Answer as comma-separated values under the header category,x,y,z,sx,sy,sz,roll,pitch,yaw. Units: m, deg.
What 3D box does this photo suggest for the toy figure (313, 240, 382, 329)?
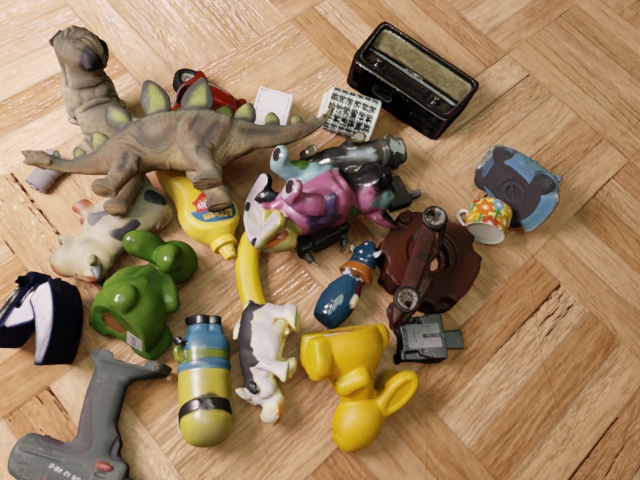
category,x,y,z,sx,sy,sz,roll,pitch,yaw
toy figure,0.046,0.067,0.852,0.064,0.057,0.154,31,65,13

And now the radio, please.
category,x,y,z,sx,sy,sz,roll,pitch,yaw
radio,0.173,-0.303,1.032,0.230,0.073,0.131,35,65,8

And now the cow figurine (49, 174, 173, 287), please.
category,x,y,z,sx,sy,sz,roll,pitch,yaw
cow figurine,-0.316,-0.009,0.817,0.195,0.085,0.127,-37,71,-24

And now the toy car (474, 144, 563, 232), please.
category,x,y,z,sx,sy,sz,roll,pitch,yaw
toy car,0.363,-0.099,0.965,0.103,0.109,0.162,-16,56,-39

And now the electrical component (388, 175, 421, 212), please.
category,x,y,z,sx,sy,sz,roll,pitch,yaw
electrical component,0.132,-0.085,0.955,0.094,0.021,0.063,-18,69,-16

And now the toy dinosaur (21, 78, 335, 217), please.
category,x,y,z,sx,sy,sz,roll,pitch,yaw
toy dinosaur,-0.187,-0.147,0.812,0.471,0.105,0.198,-5,67,-18

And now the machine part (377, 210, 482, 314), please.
category,x,y,z,sx,sy,sz,roll,pitch,yaw
machine part,0.179,0.032,0.892,0.179,0.056,0.179,3,67,-8

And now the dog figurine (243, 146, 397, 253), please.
category,x,y,z,sx,sy,sz,roll,pitch,yaw
dog figurine,0.013,-0.049,0.835,0.219,0.191,0.109,12,37,-33

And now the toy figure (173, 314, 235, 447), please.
category,x,y,z,sx,sy,sz,roll,pitch,yaw
toy figure,-0.162,0.191,0.745,0.082,0.089,0.180,-3,68,-2

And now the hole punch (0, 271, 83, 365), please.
category,x,y,z,sx,sy,sz,roll,pitch,yaw
hole punch,-0.370,0.110,0.729,0.092,0.142,0.115,25,78,4

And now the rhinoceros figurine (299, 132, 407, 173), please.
category,x,y,z,sx,sy,sz,roll,pitch,yaw
rhinoceros figurine,0.057,-0.135,0.924,0.190,0.112,0.073,-14,85,-2

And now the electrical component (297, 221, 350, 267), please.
category,x,y,z,sx,sy,sz,roll,pitch,yaw
electrical component,-0.001,-0.004,0.887,0.102,0.045,0.078,-33,54,-23

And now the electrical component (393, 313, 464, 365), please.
category,x,y,z,sx,sy,sz,roll,pitch,yaw
electrical component,0.173,0.156,0.840,0.119,0.047,0.075,2,66,-7

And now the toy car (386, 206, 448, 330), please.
category,x,y,z,sx,sy,sz,roll,pitch,yaw
toy car,0.149,0.042,0.804,0.053,0.089,0.202,21,67,5

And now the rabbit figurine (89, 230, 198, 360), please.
category,x,y,z,sx,sy,sz,roll,pitch,yaw
rabbit figurine,-0.245,0.055,0.775,0.121,0.159,0.170,22,49,12

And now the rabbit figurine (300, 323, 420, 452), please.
category,x,y,z,sx,sy,sz,roll,pitch,yaw
rabbit figurine,0.052,0.212,0.775,0.162,0.122,0.173,-3,80,-20

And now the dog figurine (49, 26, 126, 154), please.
category,x,y,z,sx,sy,sz,roll,pitch,yaw
dog figurine,-0.349,-0.214,0.843,0.121,0.190,0.172,-36,77,-22

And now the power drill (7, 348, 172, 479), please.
category,x,y,z,sx,sy,sz,roll,pitch,yaw
power drill,-0.266,0.259,0.710,0.232,0.086,0.207,15,72,1

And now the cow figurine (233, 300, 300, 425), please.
category,x,y,z,sx,sy,sz,roll,pitch,yaw
cow figurine,-0.083,0.172,0.765,0.098,0.068,0.167,7,76,7

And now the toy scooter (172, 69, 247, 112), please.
category,x,y,z,sx,sy,sz,roll,pitch,yaw
toy scooter,-0.204,-0.219,0.934,0.135,0.075,0.184,13,60,-3
